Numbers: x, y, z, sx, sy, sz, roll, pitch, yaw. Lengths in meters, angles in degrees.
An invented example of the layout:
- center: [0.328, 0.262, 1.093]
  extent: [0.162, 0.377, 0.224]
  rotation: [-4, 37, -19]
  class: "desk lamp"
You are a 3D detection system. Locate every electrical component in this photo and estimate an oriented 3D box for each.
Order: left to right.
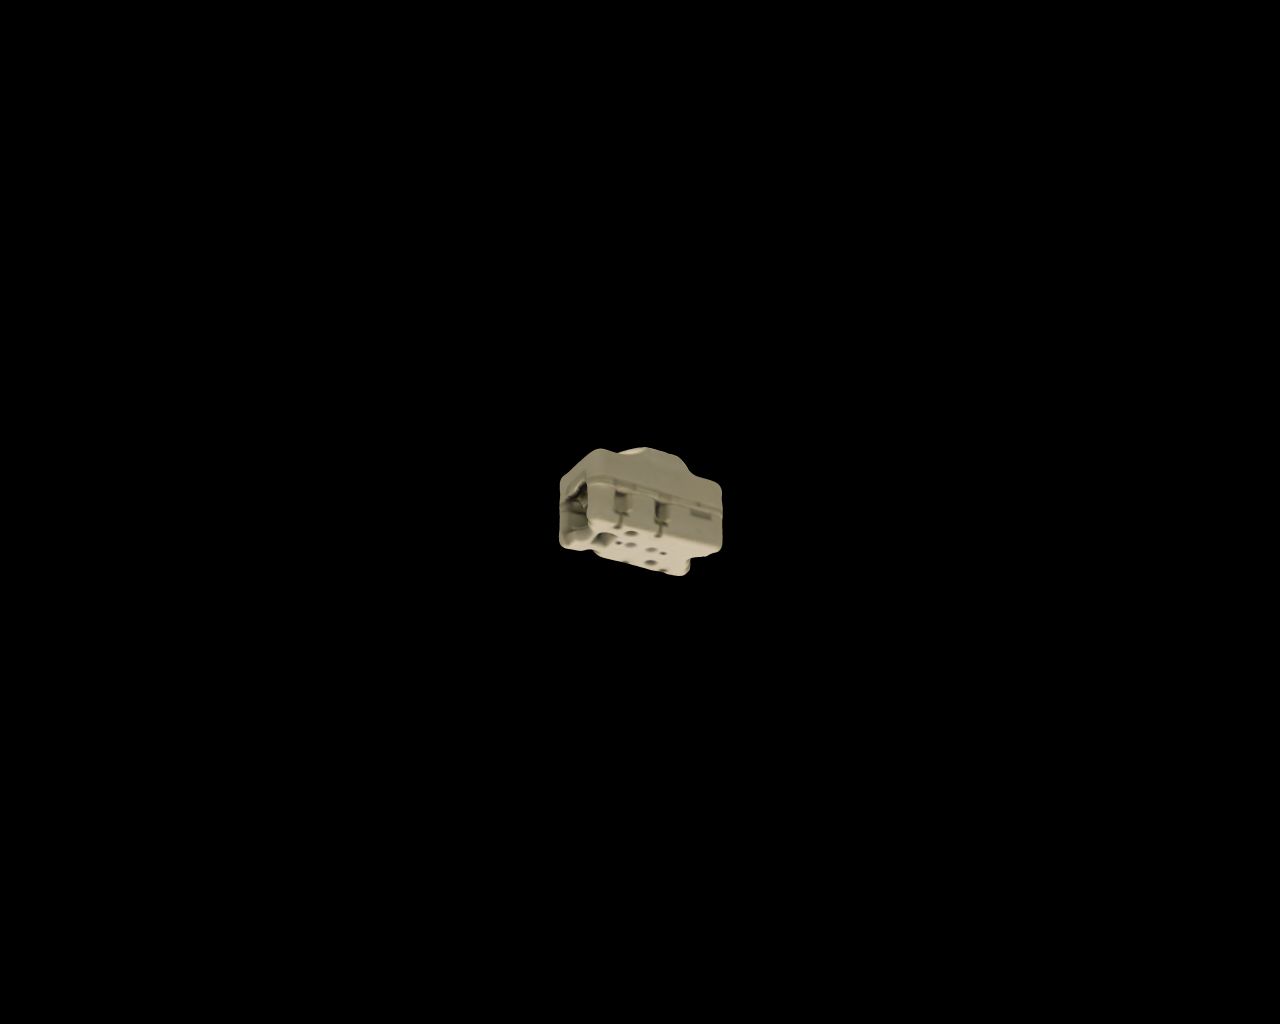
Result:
- center: [0.001, -0.003, 0.650]
  extent: [0.089, 0.056, 0.050]
  rotation: [15, -32, -27]
  class: "electrical component"
